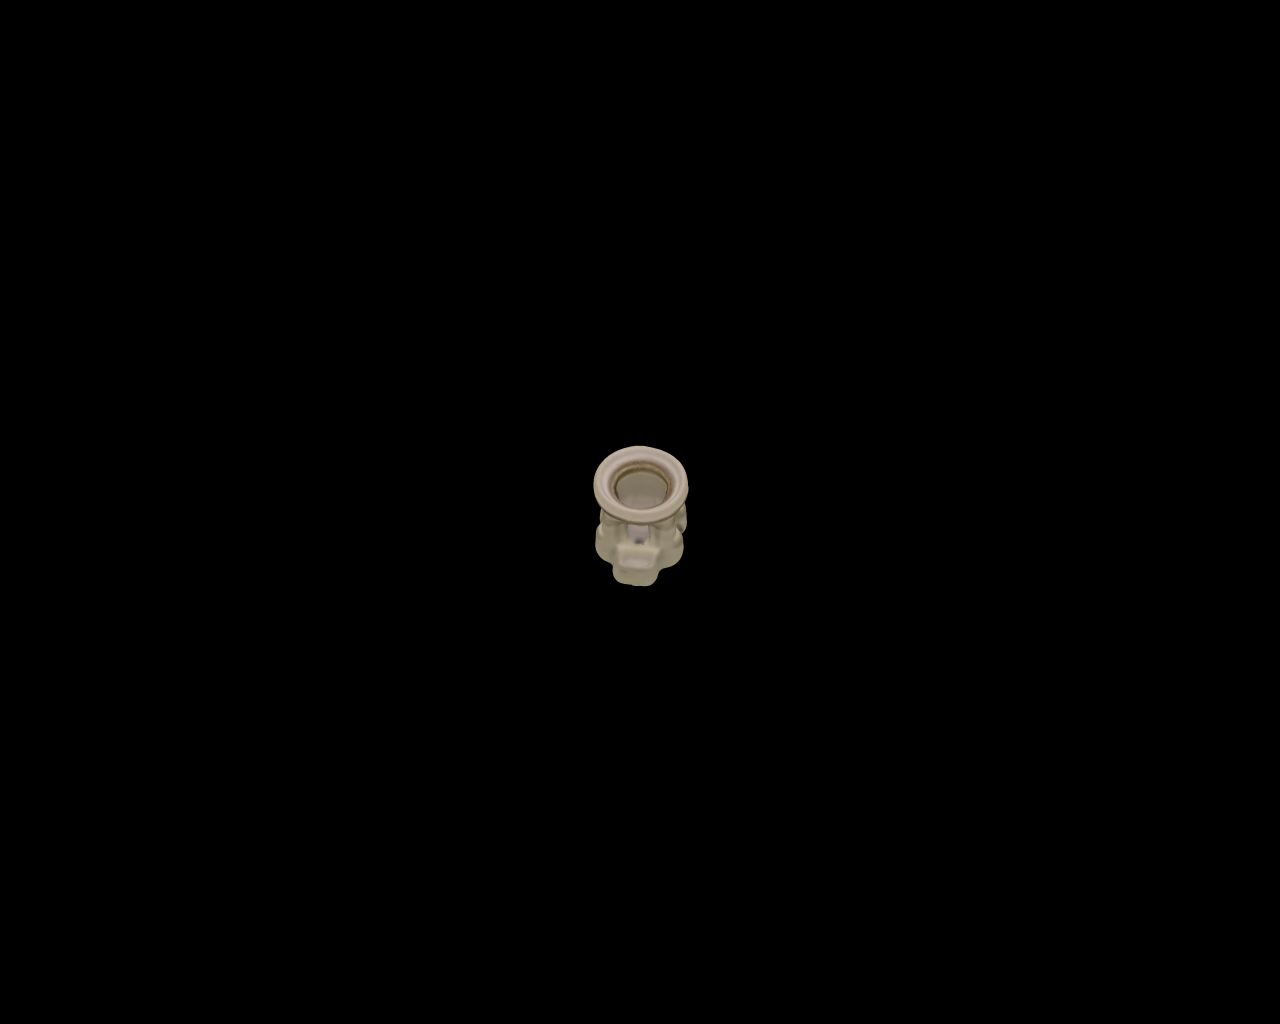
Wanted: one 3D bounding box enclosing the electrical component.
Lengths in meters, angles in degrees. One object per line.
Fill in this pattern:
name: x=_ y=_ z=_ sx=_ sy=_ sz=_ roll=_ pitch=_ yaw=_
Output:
electrical component: x=0.001 y=-0.003 z=0.650 sx=0.058 sy=0.078 sz=0.056 roll=5 pitch=-39 yaw=5
